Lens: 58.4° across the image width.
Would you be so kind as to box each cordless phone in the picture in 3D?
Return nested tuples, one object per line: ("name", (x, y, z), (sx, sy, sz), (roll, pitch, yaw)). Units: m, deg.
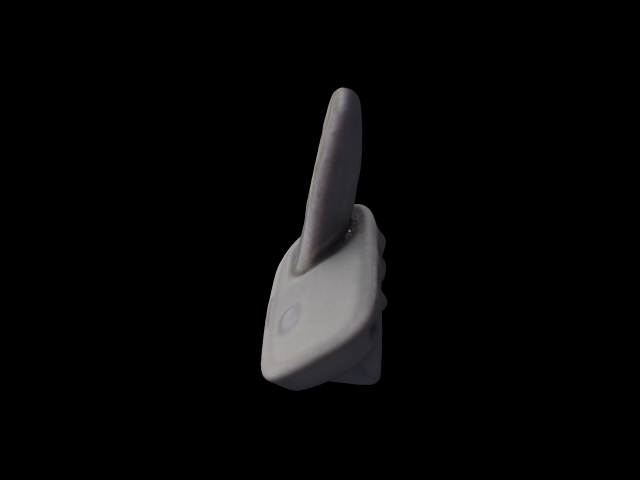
("cordless phone", (0.004, 0.001, 0.400), (0.094, 0.185, 0.147), (0, 39, 0))
